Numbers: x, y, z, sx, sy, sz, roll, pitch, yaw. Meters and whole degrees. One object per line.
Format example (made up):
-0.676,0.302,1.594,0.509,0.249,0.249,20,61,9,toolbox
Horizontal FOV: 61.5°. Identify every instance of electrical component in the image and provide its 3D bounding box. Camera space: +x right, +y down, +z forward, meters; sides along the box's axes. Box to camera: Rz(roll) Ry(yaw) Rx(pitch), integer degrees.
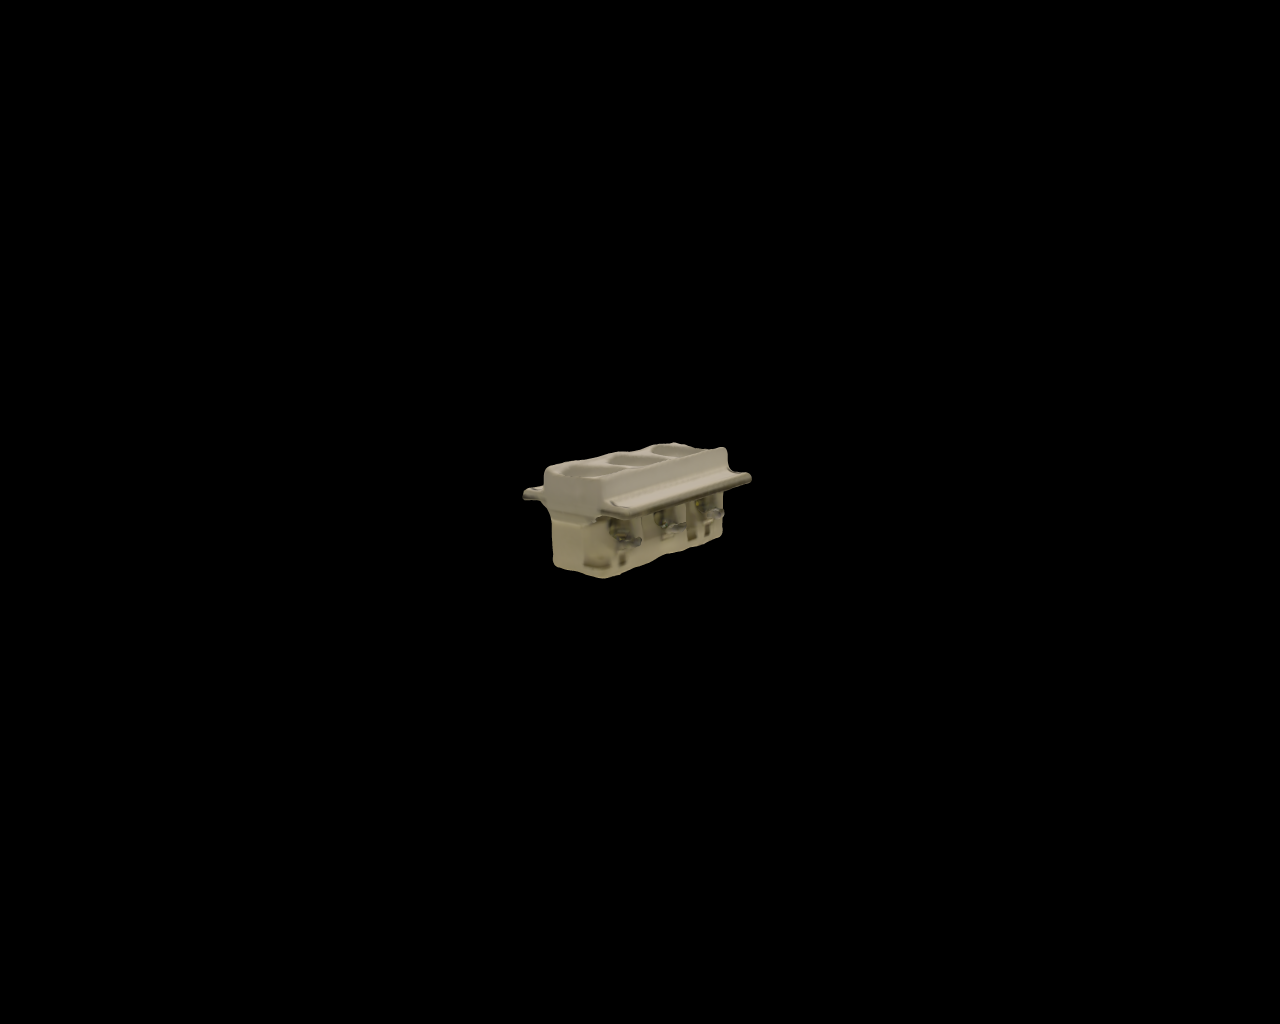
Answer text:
0.001,-0.003,0.650,0.079,0.063,0.121,11,17,38,electrical component
